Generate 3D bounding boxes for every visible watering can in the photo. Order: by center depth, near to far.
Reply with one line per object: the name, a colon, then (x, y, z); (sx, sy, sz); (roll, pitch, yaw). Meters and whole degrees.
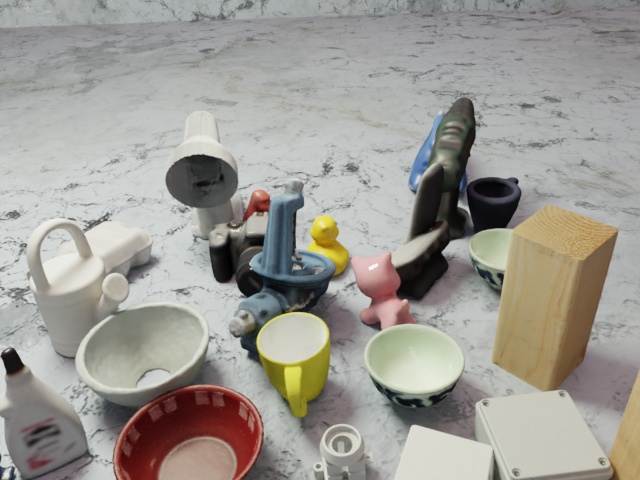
watering can: (-0.340, 0.060, 0.796); (0.172, 0.194, 0.101); (-1, 33, 4)

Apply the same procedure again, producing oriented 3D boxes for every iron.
iron: (0.247, -0.196, 1.190); (0.118, 0.141, 0.258); (3, 33, 9)

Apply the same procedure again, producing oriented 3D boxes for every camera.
camera: (-0.112, 0.024, 0.918); (0.143, 0.101, 0.136); (-2, 33, 2)

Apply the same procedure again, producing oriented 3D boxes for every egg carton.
egg carton: (-0.361, 0.027, 0.964); (0.107, 0.069, 0.150); (16, 37, 26)

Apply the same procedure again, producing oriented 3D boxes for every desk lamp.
desk lamp: (-0.202, -0.109, 1.026); (0.118, 0.214, 0.203); (-7, 33, -5)

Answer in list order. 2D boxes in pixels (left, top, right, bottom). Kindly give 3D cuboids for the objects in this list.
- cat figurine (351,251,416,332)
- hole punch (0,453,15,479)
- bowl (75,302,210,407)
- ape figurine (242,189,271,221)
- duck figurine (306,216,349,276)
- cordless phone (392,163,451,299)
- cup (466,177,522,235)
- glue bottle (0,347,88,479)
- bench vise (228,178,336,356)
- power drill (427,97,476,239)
cat figurine: (0.092, 0.074, 0.808); (0.067, 0.118, 0.127); (-15, 35, -17)
hole punch: (-0.405, 0.246, 0.609); (0.100, 0.091, 0.109); (17, 38, 28)
bowl: (-0.221, 0.158, 0.744); (0.167, 0.075, 0.167); (-2, 33, 2)
ape figurine: (-0.106, -0.048, 1.036); (0.076, 0.092, 0.078); (15, 37, 25)
duck figurine: (0.009, 0.003, 0.953); (0.077, 0.086, 0.104); (-4, 33, -1)
cordless phone: (0.145, -0.018, 0.884); (0.093, 0.185, 0.148); (16, 38, 27)
cup: (0.309, -0.056, 1.012); (0.118, 0.095, 0.091); (-29, 41, -34)
glue bottle: (-0.312, 0.183, 0.623); (0.078, 0.173, 0.037); (-23, 38, -27)
bench vise: (-0.045, 0.041, 0.776); (0.121, 0.220, 0.207); (3, 34, 10)
power drill: (0.231, -0.119, 1.010); (0.075, 0.209, 0.230); (8, 35, 17)
